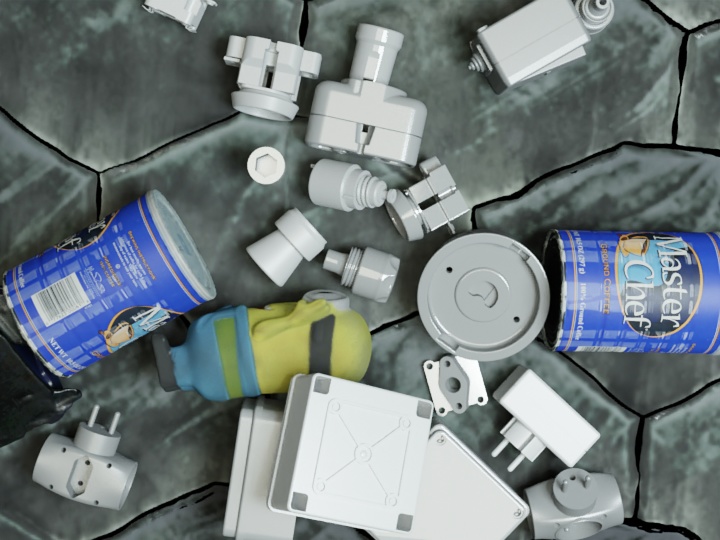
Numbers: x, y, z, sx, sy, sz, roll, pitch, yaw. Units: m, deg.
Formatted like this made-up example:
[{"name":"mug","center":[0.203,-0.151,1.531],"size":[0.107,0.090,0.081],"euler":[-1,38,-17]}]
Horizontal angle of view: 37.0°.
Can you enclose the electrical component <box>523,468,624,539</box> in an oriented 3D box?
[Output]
[{"name":"electrical component","center":[0.181,0.193,0.909],"size":[0.077,0.079,0.044],"euler":[-10,55,0]}]

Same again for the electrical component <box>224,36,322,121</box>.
[{"name":"electrical component","center":[-0.076,-0.159,0.904],"size":[0.078,0.058,0.057],"euler":[12,89,-1]}]

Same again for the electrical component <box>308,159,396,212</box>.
[{"name":"electrical component","center":[-0.007,-0.069,0.904],"size":[0.078,0.040,0.040],"euler":[13,92,26]}]

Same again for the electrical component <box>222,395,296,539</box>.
[{"name":"electrical component","center":[-0.078,0.167,0.903],"size":[0.057,0.078,0.113],"euler":[9,92,-4]}]

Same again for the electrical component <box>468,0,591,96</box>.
[{"name":"electrical component","center":[0.138,-0.185,0.903],"size":[0.096,0.061,0.061],"euler":[-30,92,0]}]

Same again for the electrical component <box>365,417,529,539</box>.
[{"name":"electrical component","center":[0.067,0.201,0.916],"size":[0.109,0.056,0.108],"euler":[44,91,-2]}]

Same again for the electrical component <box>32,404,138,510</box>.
[{"name":"electrical component","center":[-0.228,0.155,0.918],"size":[0.077,0.043,0.079],"euler":[19,91,-1]}]

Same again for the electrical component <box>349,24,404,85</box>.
[{"name":"electrical component","center":[0.013,-0.182,0.913],"size":[0.040,0.040,0.046],"euler":[14,98,-1]}]

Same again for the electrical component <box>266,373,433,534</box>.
[{"name":"electrical component","center":[-0.007,0.145,0.846],"size":[0.109,0.056,0.108],"euler":[16,76,-20]}]

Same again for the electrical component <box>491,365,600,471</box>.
[{"name":"electrical component","center":[0.146,0.137,0.920],"size":[0.083,0.047,0.075],"euler":[43,89,-1]}]

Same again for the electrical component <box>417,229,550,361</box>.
[{"name":"electrical component","center":[0.103,0.017,0.906],"size":[0.108,0.060,0.108],"euler":[1,102,5]}]

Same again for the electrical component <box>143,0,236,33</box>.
[{"name":"electrical component","center":[-0.148,-0.239,0.908],"size":[0.081,0.042,0.063],"euler":[25,95,-1]}]

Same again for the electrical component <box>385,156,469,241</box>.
[{"name":"electrical component","center":[0.055,-0.055,0.915],"size":[0.055,0.048,0.066],"euler":[-29,92,-7]}]

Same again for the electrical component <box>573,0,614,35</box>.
[{"name":"electrical component","center":[0.197,-0.218,0.902],"size":[0.035,0.061,0.035],"euler":[0,92,-1]}]

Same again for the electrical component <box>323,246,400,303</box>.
[{"name":"electrical component","center":[0.000,0.000,0.916],"size":[0.062,0.043,0.043],"euler":[18,91,0]}]

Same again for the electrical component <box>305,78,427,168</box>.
[{"name":"electrical component","center":[0.006,-0.125,0.907],"size":[0.095,0.053,0.059],"euler":[12,92,-1]}]

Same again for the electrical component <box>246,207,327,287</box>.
[{"name":"electrical component","center":[-0.062,-0.020,0.914],"size":[0.055,0.045,0.045],"euler":[-42,92,0]}]
